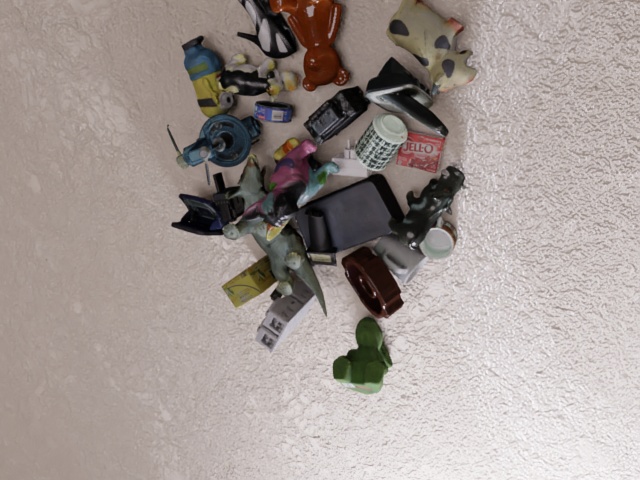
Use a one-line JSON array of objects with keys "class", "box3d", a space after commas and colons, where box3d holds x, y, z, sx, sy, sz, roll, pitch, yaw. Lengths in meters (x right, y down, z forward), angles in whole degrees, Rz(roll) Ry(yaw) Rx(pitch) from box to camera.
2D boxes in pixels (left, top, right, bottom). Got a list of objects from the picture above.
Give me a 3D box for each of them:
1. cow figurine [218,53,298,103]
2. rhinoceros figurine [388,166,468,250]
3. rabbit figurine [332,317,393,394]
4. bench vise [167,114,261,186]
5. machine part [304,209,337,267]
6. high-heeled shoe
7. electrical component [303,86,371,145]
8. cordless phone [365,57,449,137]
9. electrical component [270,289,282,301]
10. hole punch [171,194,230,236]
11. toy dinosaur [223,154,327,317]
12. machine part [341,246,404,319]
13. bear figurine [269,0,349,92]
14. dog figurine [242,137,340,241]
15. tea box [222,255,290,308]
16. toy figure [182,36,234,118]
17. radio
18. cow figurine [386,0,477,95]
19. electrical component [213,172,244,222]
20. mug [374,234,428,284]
[{"class": "cow figurine", "box3d": [-0.136, -0.346, 1.172, 0.168, 0.098, 0.068, 17, 143, 20]}, {"class": "rhinoceros figurine", "box3d": [0.222, -0.069, 1.103, 0.073, 0.112, 0.190, 38, 88, -14]}, {"class": "rabbit figurine", "box3d": [0.122, 0.275, 1.288, 0.121, 0.170, 0.159, -3, 150, 28]}, {"class": "bench vise", "box3d": [-0.250, -0.211, 1.214, 0.224, 0.241, 0.128, -11, 109, 9]}, {"class": "machine part", "box3d": [-0.002, -0.004, 1.205, 0.084, 0.039, 0.138, 1, 114, 35]}, {"class": "high-heeled shoe", "box3d": [-0.106, -0.508, 1.113, 0.145, 0.086, 0.248, 17, 121, 16]}, {"class": "electrical component", "box3d": [0.033, -0.257, 1.114, 0.115, 0.134, 0.058, -38, 91, 34]}, {"class": "cordless phone", "box3d": [0.187, -0.250, 1.021, 0.184, 0.146, 0.088, 46, 108, 25]}, {"class": "electrical component", "box3d": [-0.101, 0.126, 1.356, 0.021, 0.063, 0.094, 39, 166, -9]}, {"class": "hole punch", "box3d": [-0.299, -0.062, 1.366, 0.142, 0.115, 0.092, 12, 92, 23]}, {"class": "toy dinosaur", "box3d": [-0.100, -0.006, 1.274, 0.131, 0.192, 0.404, -24, 113, 23]}, {"class": "machine part", "box3d": [0.118, 0.095, 1.207, 0.179, 0.056, 0.179, 53, 166, 19]}, {"class": "bear figurine", "box3d": [-0.016, -0.402, 1.085, 0.120, 0.132, 0.195, 2, 104, 26]}, {"class": "dog figurine", "box3d": [-0.078, -0.108, 1.146, 0.108, 0.219, 0.192, 45, 168, -28]}, {"class": "tea box", "box3d": [-0.149, 0.089, 1.317, 0.098, 0.169, 0.068, -32, 94, 33]}, {"class": "toy figure", "box3d": [-0.260, -0.371, 1.240, 0.089, 0.082, 0.180, -6, 116, 47]}, {"class": "radio", "box3d": [0.062, -0.052, 1.220, 0.230, 0.073, 0.131, -21, 99, 29]}, {"class": "cow figurine", "box3d": [0.213, -0.362, 1.017, 0.195, 0.085, 0.127, 38, 115, 5]}, {"class": "electrical component", "box3d": [-0.225, -0.109, 1.331, 0.048, 0.075, 0.119, -2, 106, 26]}, {"class": "mug", "box3d": [0.169, 0.038, 1.189, 0.107, 0.109, 0.080, 40, 124, 21]}]
